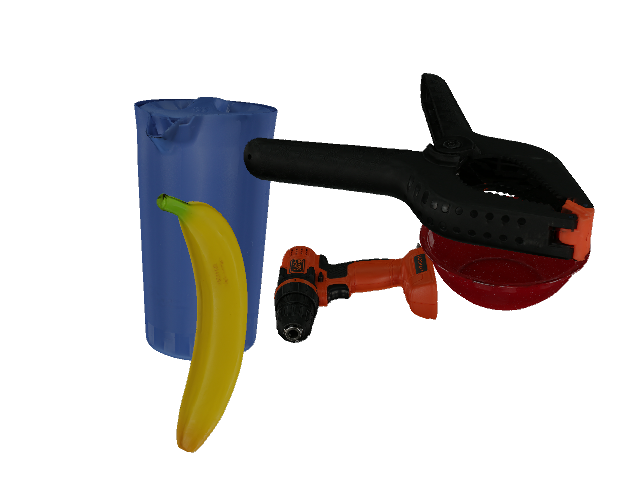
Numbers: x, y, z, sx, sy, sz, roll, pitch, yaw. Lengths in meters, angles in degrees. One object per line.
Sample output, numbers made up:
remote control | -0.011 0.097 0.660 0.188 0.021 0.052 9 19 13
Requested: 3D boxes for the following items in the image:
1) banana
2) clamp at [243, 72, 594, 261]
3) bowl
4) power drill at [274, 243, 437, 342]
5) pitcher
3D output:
banana | -0.082 0.053 0.765 0.069 0.198 0.037 -15 22 -32
clamp | 0.065 -0.039 0.628 0.164 0.036 0.210 -21 37 -26
bowl | 0.175 0.019 1.030 0.162 0.055 0.162 -1 33 0
power drill | 0.040 0.059 1.240 0.187 0.057 0.184 -1 28 2
pitcher | -0.106 -0.016 1.030 0.149 0.243 0.145 -2 14 -19
